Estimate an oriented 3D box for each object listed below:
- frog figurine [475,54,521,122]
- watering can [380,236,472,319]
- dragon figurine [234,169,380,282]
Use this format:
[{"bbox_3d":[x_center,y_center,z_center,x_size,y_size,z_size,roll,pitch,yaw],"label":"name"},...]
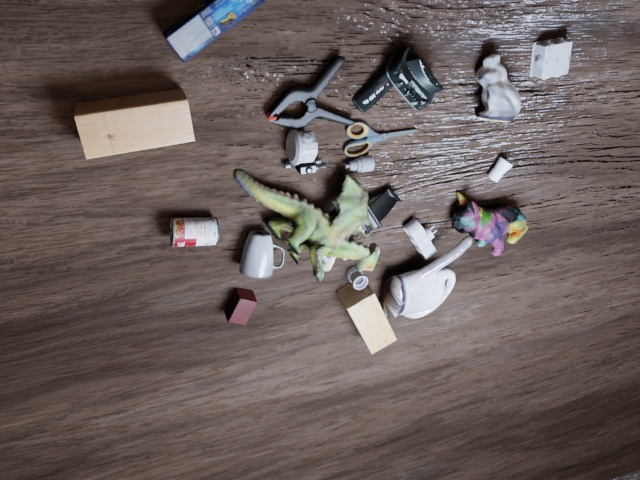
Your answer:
[{"bbox_3d":[0.445,-0.375,1.278,0.138,0.123,0.157,-18,120,-53],"label":"frog figurine"},{"bbox_3d":[0.294,0.119,1.467,0.225,0.106,0.339,-9,138,-20],"label":"watering can"},{"bbox_3d":[0.004,-0.063,1.245,0.244,0.123,0.406,-38,107,-10],"label":"dragon figurine"}]
